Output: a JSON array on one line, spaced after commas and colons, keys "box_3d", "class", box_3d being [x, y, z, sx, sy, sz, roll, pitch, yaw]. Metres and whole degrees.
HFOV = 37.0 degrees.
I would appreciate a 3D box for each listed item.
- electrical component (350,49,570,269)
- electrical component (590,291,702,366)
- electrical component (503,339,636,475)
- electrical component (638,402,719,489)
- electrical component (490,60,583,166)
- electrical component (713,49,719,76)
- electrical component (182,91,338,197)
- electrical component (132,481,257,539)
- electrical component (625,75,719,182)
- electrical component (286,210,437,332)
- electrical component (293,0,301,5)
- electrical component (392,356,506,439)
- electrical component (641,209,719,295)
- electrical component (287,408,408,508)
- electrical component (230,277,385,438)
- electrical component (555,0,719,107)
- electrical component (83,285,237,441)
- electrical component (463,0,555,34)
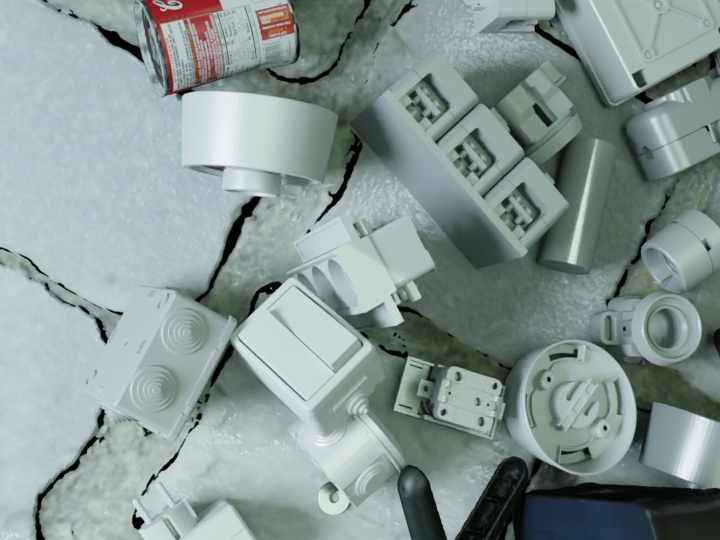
[{"box_3d": [0.074, -0.080, 0.791, 0.062, 0.089, 0.150, -43, 96, -15], "class": "electrical component"}, {"box_3d": [0.229, 0.046, 0.838, 0.078, 0.057, 0.058, 4, 84, -15], "class": "electrical component"}, {"box_3d": [0.158, 0.102, 0.809, 0.099, 0.064, 0.099, 1, 84, -15], "class": "electrical component"}, {"box_3d": [0.265, 0.147, 0.815, 0.108, 0.108, 0.060, 22, 86, -12], "class": "electrical component"}, {"box_3d": [0.133, -0.115, 0.828, 0.078, 0.058, 0.057, -42, 94, -15], "class": "electrical component"}, {"box_3d": [0.325, -0.200, 0.883, 0.061, 0.062, 0.096, -12, 88, -24], "class": "electrical component"}, {"box_3d": [-0.072, -0.083, 0.744, 0.108, 0.108, 0.060, 7, 89, -15], "class": "electrical component"}, {"box_3d": [-0.125, 0.181, 0.732, 0.083, 0.047, 0.075, -34, 94, -16], "class": "electrical component"}, {"box_3d": [0.266, -0.118, 0.866, 0.095, 0.054, 0.059, -25, 92, -16], "class": "electrical component"}, {"box_3d": [0.000, 0.000, 0.746, 0.063, 0.121, 0.078, -29, 93, -19], "class": "electrical component"}, {"box_3d": [-0.040, -0.233, 0.774, 0.056, 0.089, 0.050, -40, 96, -15], "class": "electrical component"}, {"box_3d": [0.070, 0.094, 0.786, 0.081, 0.064, 0.042, 18, 79, -13], "class": "electrical component"}, {"box_3d": [0.258, -0.013, 0.854, 0.047, 0.055, 0.055, -34, 94, -12], "class": "electrical component"}, {"box_3d": [-0.009, 0.122, 0.754, 0.051, 0.080, 0.080, -42, 96, -10], "class": "electrical component"}, {"box_3d": [-0.030, 0.060, 0.707, 0.062, 0.061, 0.096, -44, 64, -13], "class": "electrical component"}, {"box_3d": [0.226, -0.204, 0.862, 0.109, 0.056, 0.108, -29, 93, -16], "class": "electrical component"}, {"box_3d": [-0.136, 0.058, 0.716, 0.048, 0.100, 0.099, 32, 77, -25], "class": "electrical component"}, {"box_3d": [0.112, -0.234, 0.837, 0.056, 0.050, 0.089, -4, 86, -16], "class": "electrical component"}]
